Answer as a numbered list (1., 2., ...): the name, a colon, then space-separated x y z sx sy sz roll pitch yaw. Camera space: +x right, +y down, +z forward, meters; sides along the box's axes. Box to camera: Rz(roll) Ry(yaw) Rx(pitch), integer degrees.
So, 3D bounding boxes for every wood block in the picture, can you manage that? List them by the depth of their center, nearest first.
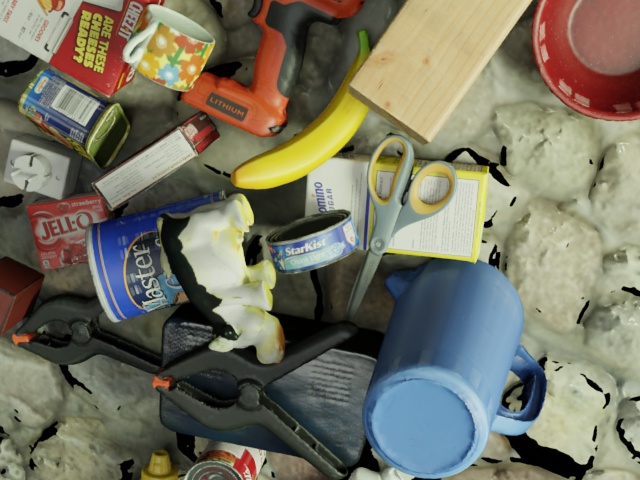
1. wood block: 0.121 -0.195 0.958 0.090 0.091 0.206 35 94 0

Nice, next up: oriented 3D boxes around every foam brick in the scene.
1. foam brick: -0.339 0.059 1.142 0.051 0.078 0.053 25 106 3

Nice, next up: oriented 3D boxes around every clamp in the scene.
1. clamp: -0.060 0.140 1.059 0.210 0.036 0.165 13 104 7
2. clamp: -0.246 0.103 1.159 0.172 0.039 0.120 -16 95 16

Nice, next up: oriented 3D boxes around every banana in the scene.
1. banana: -0.004 -0.110 1.024 0.069 0.037 0.197 44 77 -21

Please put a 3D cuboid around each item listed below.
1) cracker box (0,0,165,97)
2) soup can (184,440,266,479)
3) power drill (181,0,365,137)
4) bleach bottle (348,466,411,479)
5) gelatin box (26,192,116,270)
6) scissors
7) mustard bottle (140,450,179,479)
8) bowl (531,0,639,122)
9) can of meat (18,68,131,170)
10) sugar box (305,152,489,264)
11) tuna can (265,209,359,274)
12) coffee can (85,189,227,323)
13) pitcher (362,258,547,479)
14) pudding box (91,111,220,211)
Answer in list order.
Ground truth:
1. cracker box: -0.256 -0.264 1.031 0.213 0.072 0.164 29 119 0
2. soup can: -0.100 0.244 1.138 0.068 0.102 0.068 3 105 9
3. power drill: -0.067 -0.208 1.030 0.184 0.057 0.188 27 109 8
4. bleach bottle: -0.010 0.319 1.166 0.251 0.068 0.102 -39 96 15
5. gelatin box: -0.260 -0.011 1.133 0.089 0.030 0.073 -7 104 12
6. scissors: 0.077 -0.001 1.033 0.096 0.016 0.202 8 104 10
7. mustard bottle: -0.182 0.325 1.199 0.096 0.058 0.192 7 106 9
8. bowl: 0.274 -0.192 0.975 0.162 0.055 0.162 3 106 9
9. can of meat: -0.244 -0.122 1.062 0.084 0.102 0.057 30 82 4
10. sugar box: 0.075 -0.035 1.060 0.176 0.048 0.093 8 106 12
11. tuna can: -0.007 0.001 1.018 0.086 0.086 0.034 -15 103 14
12. coffee can: -0.152 0.016 1.069 0.140 0.103 0.103 -14 103 0
13. pitcher: 0.124 0.121 0.990 0.149 0.242 0.145 -8 107 17
14. pudding box: -0.162 -0.081 1.065 0.114 0.090 0.039 -32 99 17
